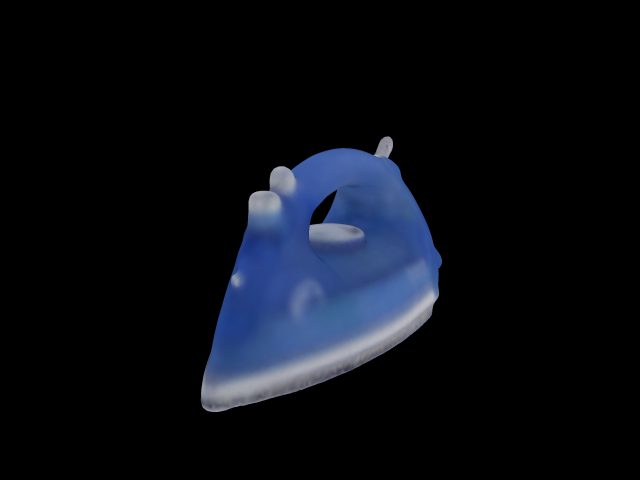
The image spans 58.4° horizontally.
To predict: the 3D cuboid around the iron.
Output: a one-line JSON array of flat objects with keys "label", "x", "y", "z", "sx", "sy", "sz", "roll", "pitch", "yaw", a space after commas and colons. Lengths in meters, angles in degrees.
[{"label": "iron", "x": 0.004, "y": 0.001, "z": 0.400, "sx": 0.118, "sy": 0.141, "sz": 0.259, "roll": 6, "pitch": 13, "yaw": 27}]
